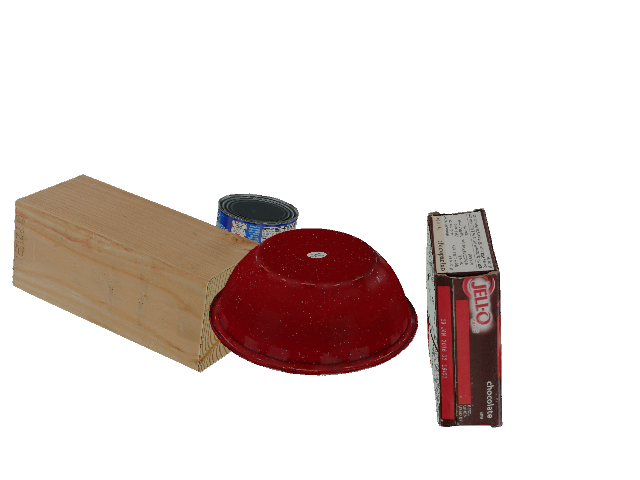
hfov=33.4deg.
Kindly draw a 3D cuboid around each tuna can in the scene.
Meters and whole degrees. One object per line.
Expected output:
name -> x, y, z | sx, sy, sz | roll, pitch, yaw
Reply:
tuna can -> -0.068, -0.020, 1.132 | 0.086, 0.034, 0.086 | 8, 20, -3

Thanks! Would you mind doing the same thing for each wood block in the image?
wood block -> -0.160, 0.024, 0.930 | 0.206, 0.090, 0.090 | 21, 27, 24

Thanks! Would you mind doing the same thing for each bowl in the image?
bowl -> -0.004, 0.035, 0.812 | 0.162, 0.055, 0.162 | 2, 27, -1

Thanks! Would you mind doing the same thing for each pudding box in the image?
pudding box -> 0.081, 0.040, 0.604 | 0.039, 0.090, 0.113 | -2, 19, 3
